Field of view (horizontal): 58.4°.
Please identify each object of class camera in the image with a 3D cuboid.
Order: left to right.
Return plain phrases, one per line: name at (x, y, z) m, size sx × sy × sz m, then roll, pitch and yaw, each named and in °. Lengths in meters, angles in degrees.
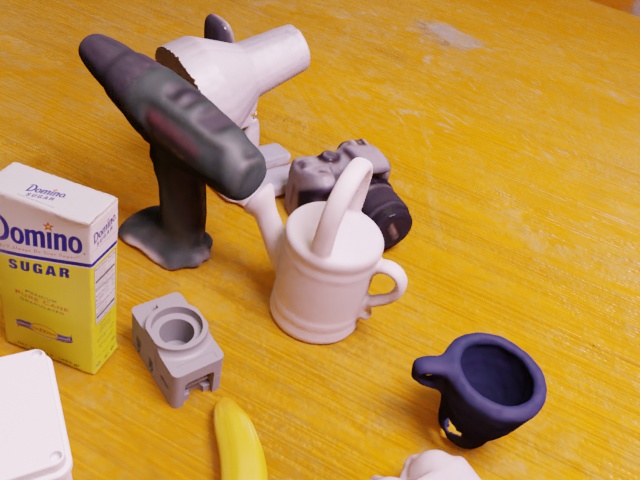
camera at (0.047, -0.057, 0.727) m, size 0.143 × 0.101 × 0.136 m, roll -11°, pitch 46°, yaw -28°

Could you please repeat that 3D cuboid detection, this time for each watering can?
watering can at (0.004, 0.003, 0.570) m, size 0.173 × 0.194 × 0.101 m, roll 11°, pitch 39°, yaw -4°

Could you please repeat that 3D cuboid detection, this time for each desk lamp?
desk lamp at (-0.096, -0.155, 0.709) m, size 0.204 × 0.213 × 0.117 m, roll -22°, pitch 52°, yaw -36°

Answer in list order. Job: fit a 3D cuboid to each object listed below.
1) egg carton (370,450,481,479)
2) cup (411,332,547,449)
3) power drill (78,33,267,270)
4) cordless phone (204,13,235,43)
egg carton at (0.097, 0.234, 0.425) m, size 0.107 × 0.069 × 0.150 m, roll -16°, pitch 48°, yaw -32°
cup at (0.132, 0.145, 0.521) m, size 0.118 × 0.095 × 0.091 m, roll 10°, pitch 40°, yaw -6°
power drill at (-0.164, -0.080, 0.603) m, size 0.229 × 0.208 × 0.076 m, roll 29°, pitch 42°, yaw 17°
cordless phone at (-0.163, -0.239, 0.810) m, size 0.094 × 0.185 × 0.147 m, roll -26°, pitch 54°, yaw -39°
